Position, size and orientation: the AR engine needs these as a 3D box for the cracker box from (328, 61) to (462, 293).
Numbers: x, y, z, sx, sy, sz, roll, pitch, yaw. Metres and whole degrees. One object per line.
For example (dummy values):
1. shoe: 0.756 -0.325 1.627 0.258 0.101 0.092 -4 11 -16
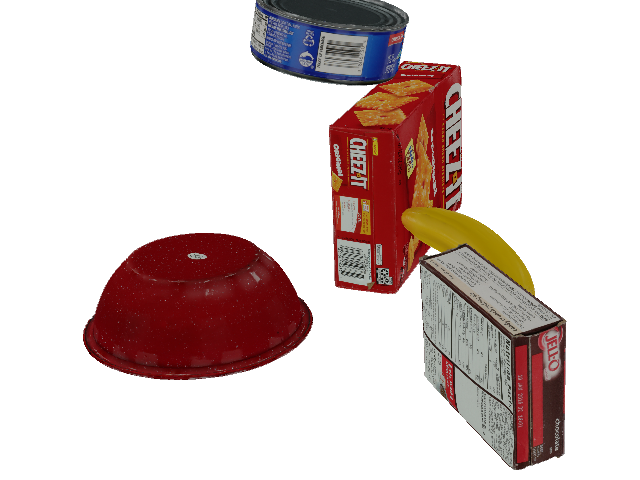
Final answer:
1. cracker box: 0.080 -0.068 1.045 0.072 0.164 0.213 8 27 22

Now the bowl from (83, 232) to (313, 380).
1. bowl: -0.086 0.036 0.744 0.162 0.055 0.162 -2 21 0

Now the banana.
1. banana: 0.119 0.020 0.823 0.069 0.037 0.198 -7 32 -9

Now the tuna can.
1. tuna can: 0.004 -0.115 0.594 0.086 0.034 0.086 8 24 -4

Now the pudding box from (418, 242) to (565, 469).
1. pudding box: 0.099 0.065 0.624 0.039 0.090 0.114 -15 27 -20
